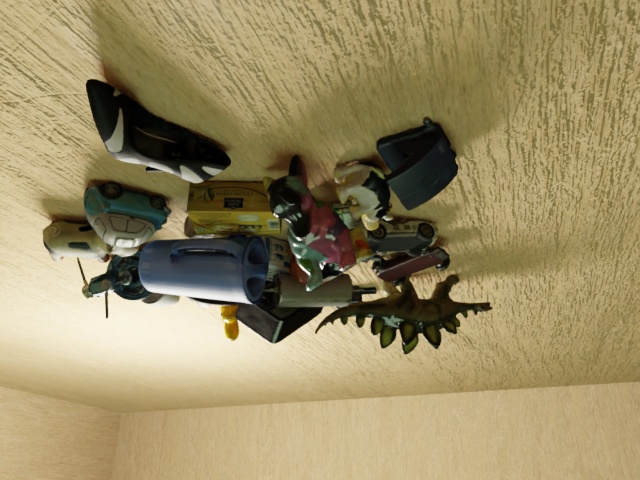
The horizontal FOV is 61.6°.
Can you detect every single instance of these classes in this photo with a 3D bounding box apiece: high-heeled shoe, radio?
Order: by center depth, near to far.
[{"bbox_3d":[-0.232,-0.159,0.808,0.145,0.086,0.248,-6,157,5],"label":"high-heeled shoe"},{"bbox_3d":[-0.086,0.149,1.268,0.131,0.073,0.229,29,-156,20],"label":"radio"}]

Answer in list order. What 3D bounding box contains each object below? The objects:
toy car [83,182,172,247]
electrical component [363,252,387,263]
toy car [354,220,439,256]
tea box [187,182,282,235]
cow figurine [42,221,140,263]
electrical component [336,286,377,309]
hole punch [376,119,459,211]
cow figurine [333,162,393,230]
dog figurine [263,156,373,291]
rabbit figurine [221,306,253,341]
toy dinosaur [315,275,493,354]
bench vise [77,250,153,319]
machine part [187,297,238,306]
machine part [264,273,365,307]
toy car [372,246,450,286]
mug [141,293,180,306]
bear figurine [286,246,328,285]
[{"bbox_3d":[-0.374,-0.037,1.028,0.161,0.103,0.109,15,151,-23],"label":"toy car"},{"bbox_3d":[0.103,0.030,1.249,0.094,0.021,0.063,9,152,-14],"label":"electrical component"},{"bbox_3d":[0.154,-0.005,1.120,0.202,0.056,0.073,-1,145,-22],"label":"toy car"},{"bbox_3d":[-0.158,-0.058,1.019,0.170,0.068,0.098,2,153,-2],"label":"tea box"},{"bbox_3d":[-0.477,-0.002,1.125,0.195,0.085,0.127,4,160,-6],"label":"cow figurine"},{"bbox_3d":[0.098,0.161,1.490,0.119,0.048,0.074,-2,154,9],"label":"electrical component"},{"bbox_3d":[0.164,-0.118,0.879,0.116,0.092,0.142,-17,146,23],"label":"hole punch"},{"bbox_3d":[0.096,-0.080,0.979,0.098,0.068,0.167,-18,148,18],"label":"cow figurine"},{"bbox_3d":[-0.011,-0.036,0.946,0.108,0.219,0.191,-29,177,25],"label":"dog figurine"},{"bbox_3d":[-0.195,0.198,1.427,0.173,0.162,0.121,13,124,28],"label":"rabbit figurine"},{"bbox_3d":[0.217,0.181,1.361,0.472,0.198,0.105,2,151,-8],"label":"toy dinosaur"},{"bbox_3d":[-0.461,0.088,1.214,0.224,0.128,0.240,-9,-173,1],"label":"bench vise"},{"bbox_3d":[-0.242,0.092,1.307,0.201,0.087,0.201,-3,152,7],"label":"machine part"},{"bbox_3d":[-0.017,0.111,1.195,0.243,0.079,0.079,0,155,-18],"label":"machine part"},{"bbox_3d":[0.213,0.052,1.259,0.089,0.053,0.202,36,139,-23],"label":"toy car"},{"bbox_3d":[-0.404,0.134,1.412,0.110,0.081,0.107,-11,163,11],"label":"mug"},{"bbox_3d":[-0.004,-0.001,1.115,0.120,0.132,0.195,26,128,22],"label":"bear figurine"}]
